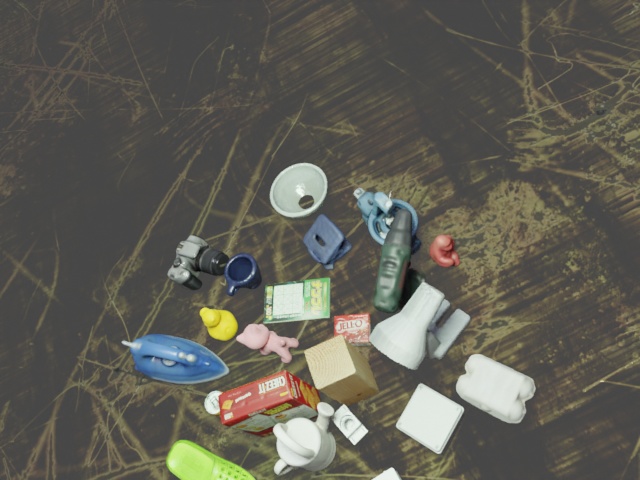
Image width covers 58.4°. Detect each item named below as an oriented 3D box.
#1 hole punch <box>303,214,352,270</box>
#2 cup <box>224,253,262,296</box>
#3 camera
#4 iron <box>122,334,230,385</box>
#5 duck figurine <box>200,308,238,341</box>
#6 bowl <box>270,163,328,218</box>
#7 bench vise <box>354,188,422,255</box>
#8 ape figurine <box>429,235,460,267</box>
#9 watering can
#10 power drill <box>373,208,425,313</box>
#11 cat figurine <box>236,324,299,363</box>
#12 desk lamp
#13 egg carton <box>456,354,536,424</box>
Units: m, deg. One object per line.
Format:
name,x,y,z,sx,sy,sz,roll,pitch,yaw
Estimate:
hole punch,0.014,0.005,1.479,0.101,0.091,0.108,-41,58,-3
cup,-0.197,0.104,1.503,0.091,0.095,0.118,16,71,26
camera,-0.330,0.064,1.568,0.136,0.101,0.143,14,70,26
iron,-0.367,0.294,1.443,0.257,0.142,0.119,5,66,22
duck figurine,-0.268,0.211,1.481,0.104,0.086,0.077,32,79,30
bowl,-0.049,-0.123,1.575,0.167,0.075,0.167,-8,62,16
bench vise,0.143,-0.062,1.390,0.206,0.220,0.121,25,75,28
ape figurine,0.296,0.019,1.369,0.076,0.092,0.078,16,71,26
watering can,-0.037,0.427,1.226,0.100,0.194,0.173,13,70,25
power drill,0.184,0.070,1.316,0.075,0.209,0.230,8,68,23
cat figurine,-0.132,0.243,1.397,0.127,0.118,0.067,11,69,24
desk lamp,0.216,0.188,1.242,0.117,0.214,0.203,34,80,30
egg carton,0.369,0.314,1.209,0.149,0.070,0.107,22,74,28
